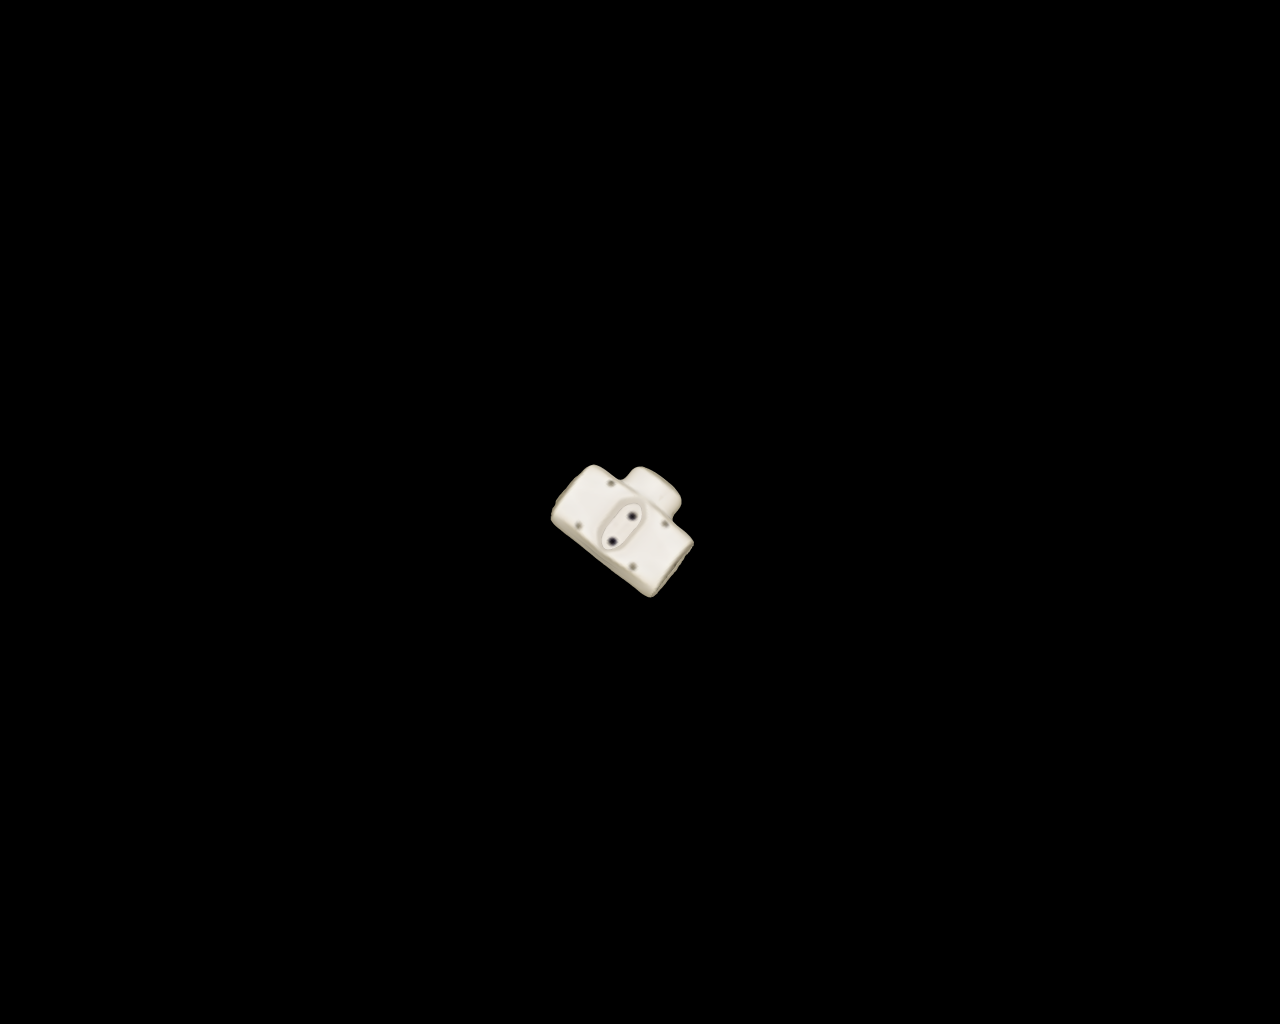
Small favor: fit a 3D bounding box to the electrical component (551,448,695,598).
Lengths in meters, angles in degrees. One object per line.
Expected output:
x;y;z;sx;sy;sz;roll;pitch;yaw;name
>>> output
0.001;-0.003;0.650;0.077;0.079;0.043;38;-9;7;electrical component
